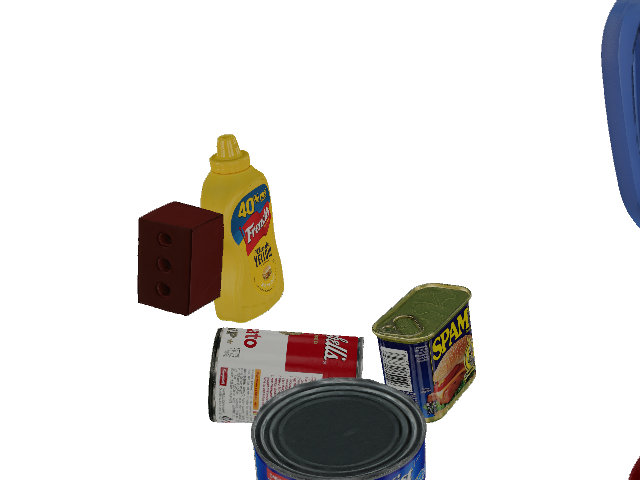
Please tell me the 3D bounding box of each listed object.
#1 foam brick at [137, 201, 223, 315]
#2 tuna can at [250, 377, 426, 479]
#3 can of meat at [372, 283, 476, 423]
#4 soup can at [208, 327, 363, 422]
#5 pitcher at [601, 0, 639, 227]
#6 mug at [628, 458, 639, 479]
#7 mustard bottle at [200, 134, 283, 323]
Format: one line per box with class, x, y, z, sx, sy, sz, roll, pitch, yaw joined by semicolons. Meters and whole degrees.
foam brick;-0.116;0.014;0.890;0.053;0.078;0.051;13;21;26
tuna can;0.009;0.105;0.526;0.086;0.034;0.086;-3;25;1
can of meat;0.093;0.097;0.920;0.058;0.084;0.101;6;26;33
soup can;-0.023;0.097;0.742;0.102;0.068;0.068;4;0;2
pitcher;0.238;-0.053;0.601;0.149;0.243;0.145;-5;22;15
mug;0.153;0.121;0.349;0.117;0.081;0.093;5;38;8
mustard bottle;-0.085;-0.018;1.115;0.058;0.191;0.096;7;26;30
